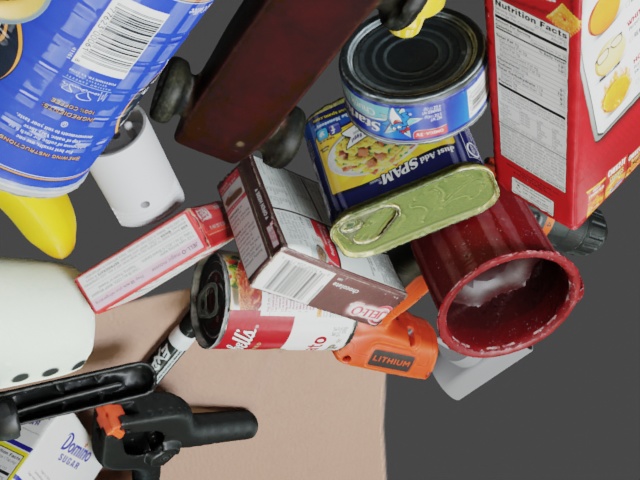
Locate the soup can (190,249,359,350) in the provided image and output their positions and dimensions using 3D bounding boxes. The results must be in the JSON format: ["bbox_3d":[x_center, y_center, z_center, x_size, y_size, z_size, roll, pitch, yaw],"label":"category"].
[{"bbox_3d":[-0.031,0.043,0.740,0.102,0.068,0.069,4,134,-27],"label":"soup can"}]

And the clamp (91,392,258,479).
[{"bbox_3d":[-0.132,0.162,0.834,0.120,0.039,0.171,-44,147,8],"label":"clamp"}]

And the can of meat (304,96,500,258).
[{"bbox_3d":[0.046,-0.049,0.649,0.102,0.084,0.057,-23,151,10],"label":"can of meat"}]

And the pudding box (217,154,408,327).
[{"bbox_3d":[-0.004,0.001,0.689,0.113,0.090,0.039,23,122,-40],"label":"pudding box"}]

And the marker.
[{"bbox_3d":[-0.115,0.087,0.792,0.020,0.020,0.121,16,128,-37],"label":"marker"}]

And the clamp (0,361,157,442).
[{"bbox_3d":[-0.225,0.118,0.724,0.210,0.036,0.164,-13,176,29],"label":"clamp"}]

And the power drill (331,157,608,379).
[{"bbox_3d":[0.100,0.022,0.788,0.184,0.057,0.188,16,125,-32],"label":"power drill"}]

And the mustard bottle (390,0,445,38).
[{"bbox_3d":[0.053,-0.183,0.531,0.096,0.058,0.192,-9,139,-13],"label":"mustard bottle"}]

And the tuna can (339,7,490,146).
[{"bbox_3d":[0.054,-0.096,0.609,0.086,0.086,0.034,-19,139,-3],"label":"tuna can"}]

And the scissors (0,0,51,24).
[{"bbox_3d":[-0.154,-0.138,0.379,0.096,0.016,0.202,-14,141,-13],"label":"scissors"}]

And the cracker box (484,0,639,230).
[{"bbox_3d":[0.164,-0.135,0.583,0.164,0.072,0.213,-41,145,-20],"label":"cracker box"}]

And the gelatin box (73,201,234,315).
[{"bbox_3d":[-0.101,0.009,0.674,0.089,0.030,0.073,-31,180,12],"label":"gelatin box"}]

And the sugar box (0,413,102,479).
[{"bbox_3d":[-0.232,0.205,0.772,0.048,0.176,0.093,15,146,23],"label":"sugar box"}]

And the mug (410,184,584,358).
[{"bbox_3d":[0.117,0.016,0.686,0.117,0.081,0.093,6,130,-24],"label":"mug"}]

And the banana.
[{"bbox_3d":[-0.199,-0.045,0.596,0.070,0.037,0.197,-24,143,32],"label":"banana"}]

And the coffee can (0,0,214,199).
[{"bbox_3d":[-0.122,-0.104,0.508,0.102,0.103,0.140,19,126,-38],"label":"coffee can"}]
